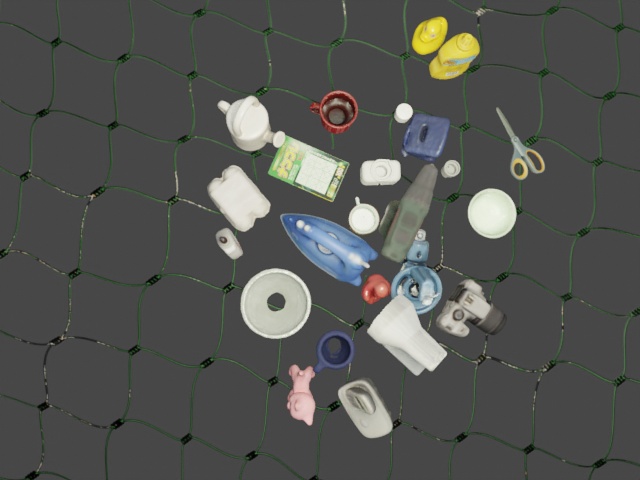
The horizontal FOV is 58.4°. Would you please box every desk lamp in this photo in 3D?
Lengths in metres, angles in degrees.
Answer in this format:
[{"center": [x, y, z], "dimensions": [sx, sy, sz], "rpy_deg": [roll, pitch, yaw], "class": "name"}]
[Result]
[{"center": [0.206, 0.225, 1.328], "dimensions": [0.203, 0.213, 0.118], "rpy_deg": [42, 86, 0], "class": "desk lamp"}]

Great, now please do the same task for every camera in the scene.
[{"center": [0.377, 0.186, 1.396], "dimensions": [0.137, 0.100, 0.143], "rpy_deg": [35, 85, 0], "class": "camera"}]

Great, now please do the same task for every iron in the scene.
[{"center": [0.013, 0.005, 1.368], "dimensions": [0.258, 0.141, 0.119], "rpy_deg": [32, 85, -1], "class": "iron"}]

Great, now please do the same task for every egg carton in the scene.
[{"center": [-0.200, -0.101, 1.399], "dimensions": [0.107, 0.069, 0.150], "rpy_deg": [-41, 89, -4], "class": "egg carton"}]

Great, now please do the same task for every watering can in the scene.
[{"center": [-0.162, -0.279, 1.350], "dimensions": [0.173, 0.194, 0.101], "rpy_deg": [10, 86, -2], "class": "watering can"}]

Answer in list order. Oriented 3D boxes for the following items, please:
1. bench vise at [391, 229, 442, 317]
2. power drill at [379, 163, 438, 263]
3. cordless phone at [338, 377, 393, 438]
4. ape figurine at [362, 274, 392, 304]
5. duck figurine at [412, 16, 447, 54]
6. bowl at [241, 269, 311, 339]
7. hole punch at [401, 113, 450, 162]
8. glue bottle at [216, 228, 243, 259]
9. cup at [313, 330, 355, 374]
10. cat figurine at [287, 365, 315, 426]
[{"center": [0.219, 0.082, 1.335], "dimensions": [0.121, 0.219, 0.207], "rpy_deg": [-13, 87, -3], "class": "bench vise"}, {"center": [0.201, -0.058, 1.348], "dimensions": [0.075, 0.208, 0.230], "rpy_deg": [21, 86, -1], "class": "power drill"}, {"center": [0.113, 0.399, 1.327], "dimensions": [0.094, 0.185, 0.147], "rpy_deg": [-34, 88, -4], "class": "cordless phone"}, {"center": [0.142, 0.121, 1.392], "dimensions": [0.078, 0.092, 0.076], "rpy_deg": [4, 86, -2], "class": "ape figurine"}, {"center": [0.283, -0.527, 1.443], "dimensions": [0.077, 0.086, 0.104], "rpy_deg": [44, 85, 1], "class": "duck figurine"}, {"center": [-0.105, 0.153, 1.386], "dimensions": [0.167, 0.074, 0.167], "rpy_deg": [0, 86, -3], "class": "bowl"}, {"center": [0.261, -0.255, 1.422], "dimensions": [0.101, 0.091, 0.109], "rpy_deg": [17, 86, -2], "class": "hole punch"}, {"center": [-0.217, 0.005, 1.340], "dimensions": [0.037, 0.173, 0.078], "rpy_deg": [-33, 88, -4], "class": "glue bottle"}, {"center": [0.026, 0.270, 1.376], "dimensions": [0.092, 0.095, 0.118], "rpy_deg": [43, 85, 0], "class": "cup"}, {"center": [-0.044, 0.368, 1.355], "dimensions": [0.067, 0.117, 0.128], "rpy_deg": [1, 86, -3], "class": "cat figurine"}]
